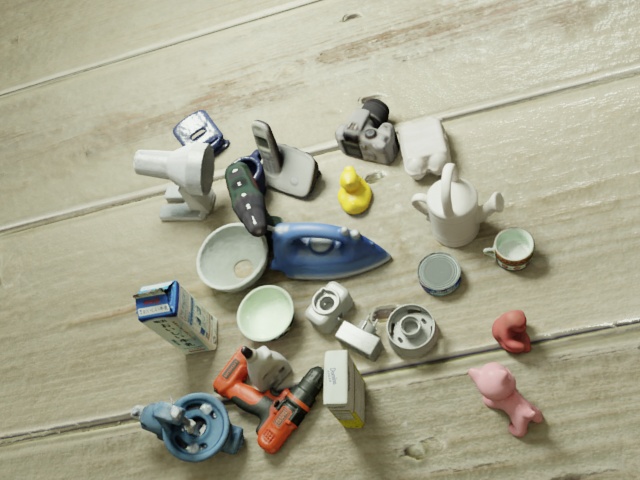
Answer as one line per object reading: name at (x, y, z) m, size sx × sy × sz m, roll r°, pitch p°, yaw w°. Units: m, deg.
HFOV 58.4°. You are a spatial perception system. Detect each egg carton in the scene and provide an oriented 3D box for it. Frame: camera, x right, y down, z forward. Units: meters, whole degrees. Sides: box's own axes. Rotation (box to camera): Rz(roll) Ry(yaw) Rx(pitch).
egg carton at (0.236, -0.208, 1.291) m, size 0.107 × 0.069 × 0.150 m, roll -12°, pitch 58°, yaw 10°

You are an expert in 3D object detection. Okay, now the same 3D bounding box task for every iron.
iron at (0.011, 0.004, 1.191) m, size 0.257 × 0.142 × 0.118 m, roll -1°, pitch 60°, yaw 17°

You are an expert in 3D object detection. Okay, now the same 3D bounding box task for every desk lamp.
desk lamp at (-0.321, -0.136, 1.333) m, size 0.202 × 0.214 × 0.118 m, roll -2°, pitch 60°, yaw 16°

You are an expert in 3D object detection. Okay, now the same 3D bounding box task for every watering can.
watering can at (0.268, -0.076, 1.128) m, size 0.172 × 0.194 × 0.101 m, roll -12°, pitch 58°, yaw 10°

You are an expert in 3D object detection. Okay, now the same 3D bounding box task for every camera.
camera at (0.122, -0.266, 1.342) m, size 0.142 × 0.101 × 0.137 m, roll 19°, pitch 68°, yaw 26°

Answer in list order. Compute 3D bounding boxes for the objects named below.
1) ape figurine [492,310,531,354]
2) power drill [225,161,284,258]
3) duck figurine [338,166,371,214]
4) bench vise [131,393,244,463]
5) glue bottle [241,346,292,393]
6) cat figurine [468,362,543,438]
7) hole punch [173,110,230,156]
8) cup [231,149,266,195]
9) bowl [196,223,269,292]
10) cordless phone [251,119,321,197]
ape figurine at (0.347, 0.157, 1.027) m, size 0.076 × 0.092 × 0.078 m, roll 22°, pitch 69°, yaw 27°
power drill at (-0.132, -0.053, 1.228) m, size 0.075 × 0.209 × 0.229 m, roll -28°, pitch 56°, yaw 0°
duck figurine at (0.071, -0.117, 1.278) m, size 0.077 × 0.086 × 0.104 m, roll -10°, pitch 58°, yaw 12°
bench vise at (-0.264, 0.337, 1.031) m, size 0.207 × 0.220 × 0.121 m, roll -10°, pitch 58°, yaw 11°
glue bottle at (-0.110, 0.233, 1.074) m, size 0.078 × 0.173 × 0.037 m, roll -45°, pitch 58°, yaw -12°
cat figurine at (0.312, 0.258, 0.963) m, size 0.067 × 0.118 × 0.127 m, roll -40°, pitch 57°, yaw -8°
hole punch at (-0.307, -0.267, 1.479) m, size 0.109 × 0.091 × 0.100 m, roll -37°, pitch 57°, yaw -6°
cup at (-0.160, -0.149, 1.362) m, size 0.091 × 0.095 × 0.118 m, roll 16°, pitch 66°, yaw 25°
bowl at (-0.182, 0.049, 1.263) m, size 0.167 × 0.075 × 0.167 m, roll -8°, pitch 59°, yaw 13°
cordless phone at (-0.084, -0.191, 1.309) m, size 0.147 × 0.185 × 0.094 m, roll 20°, pitch 68°, yaw 26°
